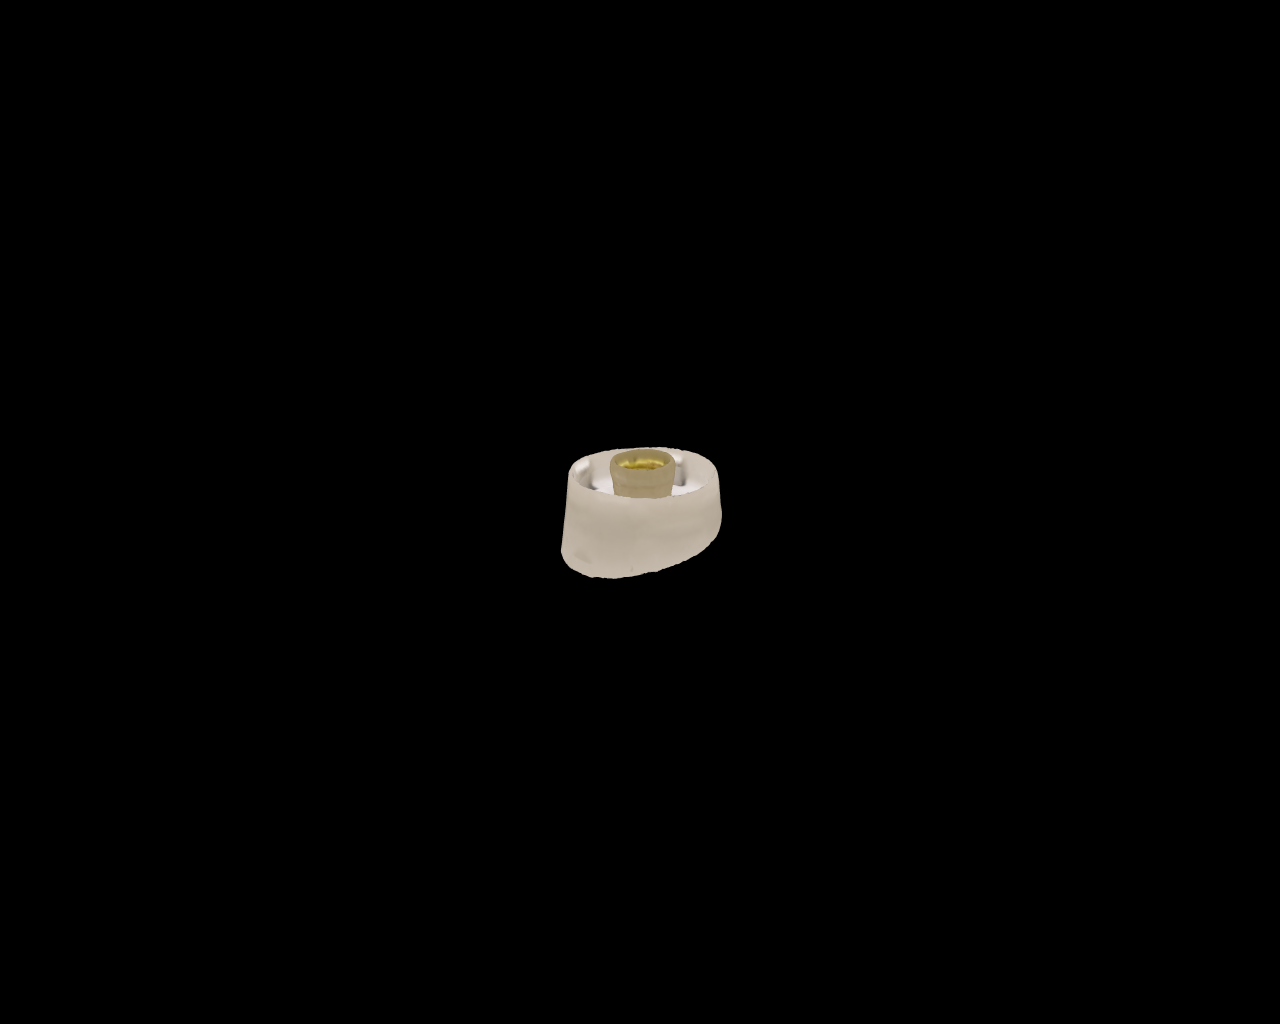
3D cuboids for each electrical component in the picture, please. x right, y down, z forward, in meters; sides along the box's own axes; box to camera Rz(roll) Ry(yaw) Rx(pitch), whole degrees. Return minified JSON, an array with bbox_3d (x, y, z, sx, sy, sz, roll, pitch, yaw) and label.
[{"bbox_3d":[0.001,-0.003,0.650,0.099,0.064,0.099,0,22,0],"label":"electrical component"}]
